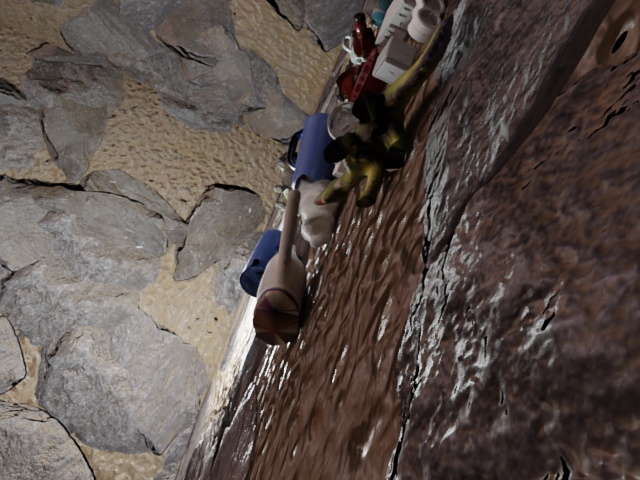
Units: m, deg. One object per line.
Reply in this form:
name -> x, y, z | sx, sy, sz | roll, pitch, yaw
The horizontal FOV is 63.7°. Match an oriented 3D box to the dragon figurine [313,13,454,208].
dragon figurine -> 0.107, -0.205, 0.908 | 0.404, 0.122, 0.247 | -54, 6, 22

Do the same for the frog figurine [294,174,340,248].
frog figurine -> 0.004, -0.060, 1.196 | 0.135, 0.122, 0.162 | -54, 50, 25

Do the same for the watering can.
watering can -> -0.081, 0.080, 1.130 | 0.229, 0.104, 0.340 | -81, -4, -57
